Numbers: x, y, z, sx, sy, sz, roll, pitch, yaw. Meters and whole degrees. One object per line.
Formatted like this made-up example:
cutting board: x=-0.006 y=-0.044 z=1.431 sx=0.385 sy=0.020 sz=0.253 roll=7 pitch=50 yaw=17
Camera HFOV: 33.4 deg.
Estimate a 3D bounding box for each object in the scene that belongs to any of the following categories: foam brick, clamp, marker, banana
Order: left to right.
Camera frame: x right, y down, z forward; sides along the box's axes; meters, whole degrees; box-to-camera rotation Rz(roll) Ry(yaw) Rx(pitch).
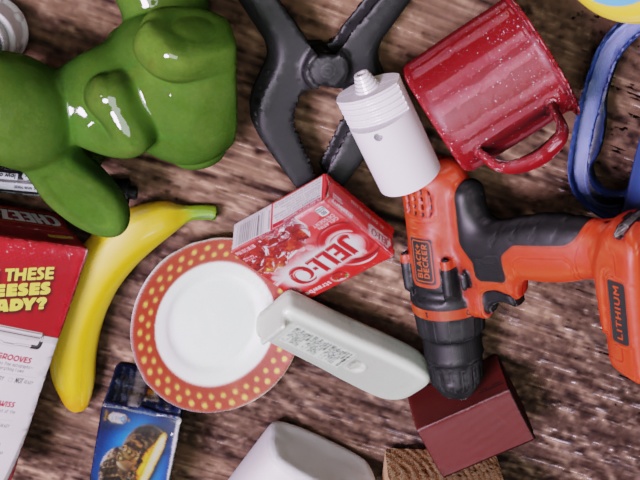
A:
marker: x=-0.187 y=-0.039 z=0.738 sx=0.121 sy=0.020 sz=0.020 roll=5 pitch=114 yaw=-4
banana: x=-0.153 y=0.041 z=0.765 sx=0.069 sy=0.037 sz=0.198 roll=32 pitch=109 yaw=-13
clamp: x=-0.008 y=-0.121 z=0.694 sx=0.164 sy=0.036 sz=0.210 roll=4 pitch=117 yaw=-13
foam brick: x=0.114 y=0.134 z=0.808 sx=0.078 sy=0.053 sz=0.051 roll=-25 pitch=113 yaw=9

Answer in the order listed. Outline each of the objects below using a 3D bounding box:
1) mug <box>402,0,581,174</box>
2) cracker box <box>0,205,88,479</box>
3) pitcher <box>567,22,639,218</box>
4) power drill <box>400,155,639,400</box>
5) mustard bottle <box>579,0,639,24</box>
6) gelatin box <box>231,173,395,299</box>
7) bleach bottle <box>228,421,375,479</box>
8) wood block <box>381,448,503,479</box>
mug: x=0.110 y=-0.088 z=0.673 sx=0.081 sy=0.117 sz=0.093 roll=-33 pitch=147 yaw=9
cracker box: x=-0.270 y=0.077 z=0.719 sx=0.163 sy=0.072 sz=0.214 roll=8 pitch=111 yaw=-38
pitcher: x=0.263 y=-0.104 z=0.673 sx=0.149 sy=0.145 sz=0.243 roll=-3 pitch=112 yaw=-20
power drill: x=0.138 y=0.039 z=0.709 sx=0.188 sy=0.057 sz=0.184 roll=9 pitch=118 yaw=40
mustard bottle: x=0.172 y=-0.178 z=0.614 sx=0.192 sy=0.058 sz=0.096 roll=26 pitch=116 yaw=25
gelatin box: x=-0.005 y=0.001 z=0.733 sx=0.089 sy=0.030 sz=0.073 roll=-27 pitch=131 yaw=32
bleach bottle: x=-0.063 y=0.263 z=0.857 sx=0.102 sy=0.068 sz=0.251 roll=28 pitch=113 yaw=-14
wood block: x=0.089 y=0.275 z=0.846 sx=0.090 sy=0.090 sz=0.206 roll=3 pitch=117 yaw=-5
